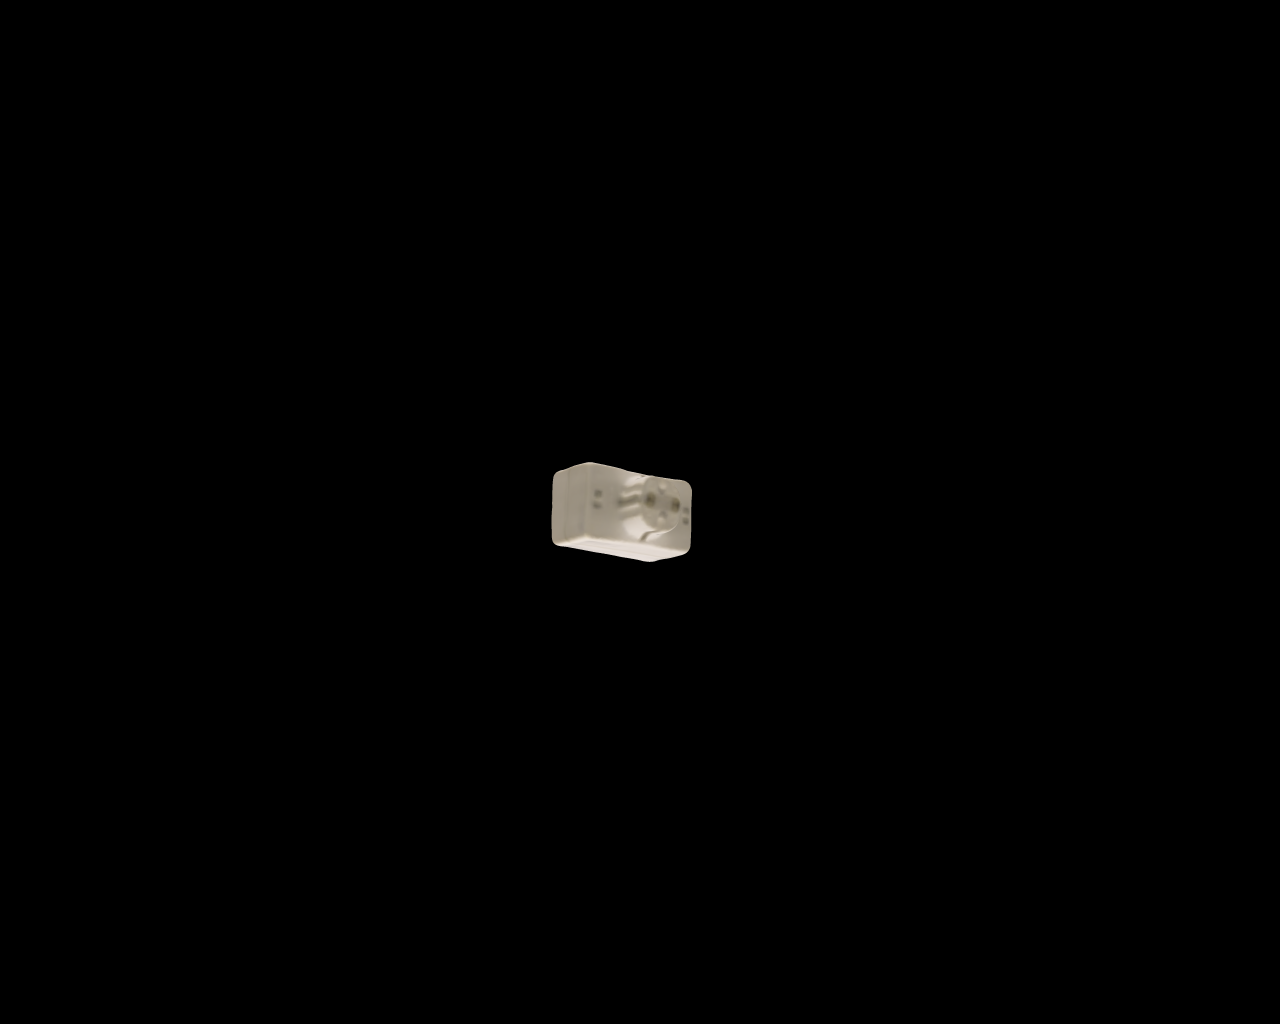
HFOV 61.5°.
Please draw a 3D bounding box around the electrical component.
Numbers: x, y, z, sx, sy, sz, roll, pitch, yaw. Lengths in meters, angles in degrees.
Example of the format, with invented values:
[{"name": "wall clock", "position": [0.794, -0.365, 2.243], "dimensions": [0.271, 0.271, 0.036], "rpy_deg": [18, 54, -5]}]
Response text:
[{"name": "electrical component", "position": [0.001, -0.003, 0.650], "dimensions": [0.083, 0.047, 0.075], "rpy_deg": [11, -17, -37]}]
